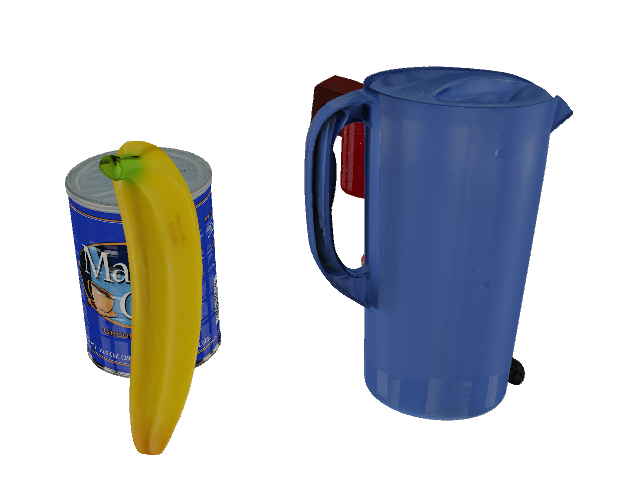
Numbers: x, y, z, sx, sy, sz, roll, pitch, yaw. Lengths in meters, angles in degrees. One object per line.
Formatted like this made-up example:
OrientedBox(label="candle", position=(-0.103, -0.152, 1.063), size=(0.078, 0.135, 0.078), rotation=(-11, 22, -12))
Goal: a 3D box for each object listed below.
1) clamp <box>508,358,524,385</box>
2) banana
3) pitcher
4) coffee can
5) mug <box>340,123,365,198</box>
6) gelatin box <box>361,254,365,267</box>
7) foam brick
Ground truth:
OrientedBox(label="clamp", position=(0.133, 0.095, 1.090), size=(0.120, 0.171, 0.039), rotation=(0, -44, -14))
OrientedBox(label="banana", position=(-0.087, 0.022, 0.548), size=(0.037, 0.198, 0.069), rotation=(16, 41, 21))
OrientedBox(label="pitcher", position=(0.080, 0.001, 0.765), size=(0.149, 0.243, 0.144), rotation=(14, 22, 28))
OrientedBox(label="coffee can", position=(-0.127, 0.015, 0.783), size=(0.103, 0.140, 0.103), rotation=(-1, 27, 0))
OrientedBox(label="mug", position=(0.072, -0.082, 0.971), size=(0.117, 0.081, 0.093), rotation=(1, 14, -5))
OrientedBox(label="gelatin box", position=(0.091, 0.059, 1.334), size=(0.073, 0.089, 0.030), rotation=(10, 31, 28))
OrientedBox(label="foam brick", position=(0.034, -0.155, 1.256), size=(0.078, 0.053, 0.051), rotation=(21, 33, 23))
